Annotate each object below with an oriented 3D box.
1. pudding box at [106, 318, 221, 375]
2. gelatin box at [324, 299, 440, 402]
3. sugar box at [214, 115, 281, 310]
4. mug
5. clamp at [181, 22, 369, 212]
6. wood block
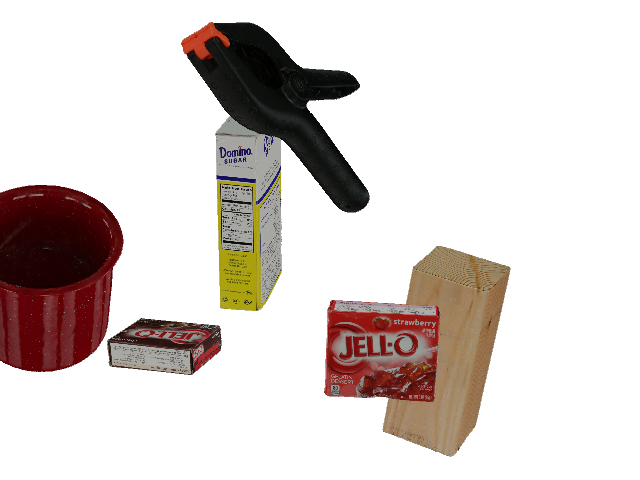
[{"bbox_3d":[-0.189,0.128,1.297,0.114,0.039,0.090,2,13,17],"label":"pudding box"},{"bbox_3d":[0.049,0.088,0.849,0.089,0.073,0.030,3,15,4],"label":"gelatin box"},{"bbox_3d":[-0.066,-0.032,0.998,0.048,0.176,0.093,3,25,11],"label":"sugar box"},{"bbox_3d":[-0.178,0.032,0.648,0.093,0.082,0.117,37,48,23],"label":"mug"},{"bbox_3d":[-0.022,-0.089,0.733,0.039,0.120,0.171,-34,-34,31],"label":"clamp"},{"bbox_3d":[0.142,0.124,1.207,0.090,0.206,0.090,17,23,21],"label":"wood block"}]
